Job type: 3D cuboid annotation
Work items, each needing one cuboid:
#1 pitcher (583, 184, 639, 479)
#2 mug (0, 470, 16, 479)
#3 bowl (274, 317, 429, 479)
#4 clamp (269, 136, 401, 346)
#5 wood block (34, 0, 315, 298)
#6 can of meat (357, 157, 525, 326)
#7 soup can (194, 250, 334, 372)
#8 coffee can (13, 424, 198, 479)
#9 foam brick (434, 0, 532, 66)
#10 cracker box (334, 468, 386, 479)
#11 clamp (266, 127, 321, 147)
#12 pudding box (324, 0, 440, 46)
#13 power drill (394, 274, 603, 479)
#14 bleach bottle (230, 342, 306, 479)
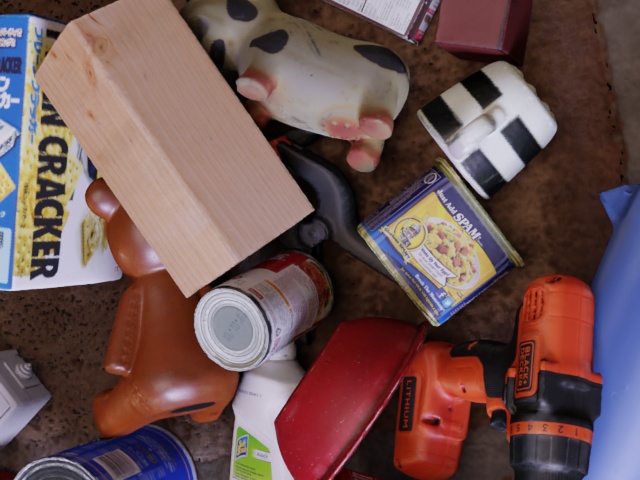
[{"bbox_3d":[0.240,0.093,0.736,0.243,0.144,0.149,-68,26,13],"label":"pitcher"},{"bbox_3d":[-0.289,0.264,0.973,0.117,0.093,0.081,21,94,-12],"label":"mug"},{"bbox_3d":[0.014,0.113,0.789,0.055,0.162,0.162,34,103,2],"label":"bowl"},{"bbox_3d":[-0.006,0.001,0.868,0.120,0.039,0.171,-35,88,14],"label":"clamp"},{"bbox_3d":[-0.111,-0.073,0.804,0.206,0.090,0.090,55,143,-2],"label":"wood block"},{"bbox_3d":[0.089,0.003,0.807,0.084,0.057,0.102,-38,97,3],"label":"can of meat"},{"bbox_3d":[-0.042,0.053,0.820,0.069,0.102,0.068,9,109,26],"label":"soup can"},{"bbox_3d":[-0.179,0.217,0.893,0.103,0.140,0.103,1,92,21],"label":"coffee can"},{"bbox_3d":[0.124,-0.164,0.799,0.051,0.078,0.053,11,93,22],"label":"foam brick"},{"bbox_3d":[0.088,0.277,0.786,0.213,0.072,0.164,17,98,-6],"label":"cracker box"},{"bbox_3d":[-0.102,-0.058,0.911,0.165,0.036,0.210,28,103,13],"label":"clamp"},{"bbox_3d":[0.047,-0.220,0.849,0.114,0.039,0.090,31,104,20],"label":"pudding box"},{"bbox_3d":[0.122,0.128,0.747,0.188,0.057,0.184,-26,50,60],"label":"power drill"},{"bbox_3d":[-0.031,0.203,0.868,0.103,0.067,0.251,2,91,48],"label":"bleach bottle"}]
